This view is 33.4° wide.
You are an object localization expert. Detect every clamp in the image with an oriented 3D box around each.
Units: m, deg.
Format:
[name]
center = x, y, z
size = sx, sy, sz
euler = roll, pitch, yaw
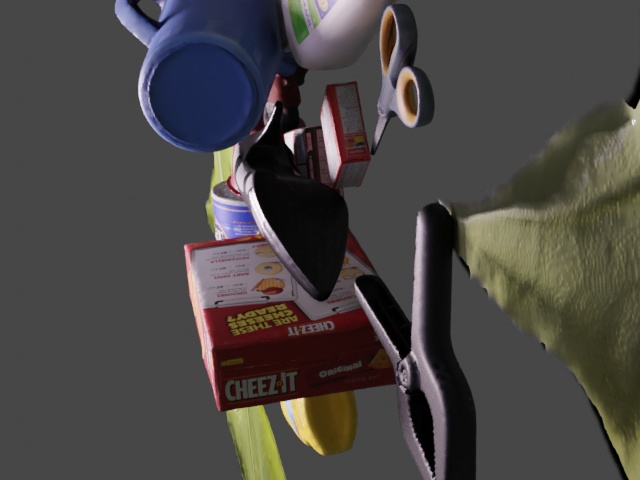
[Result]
[clamp]
center = 0.078, 0.087, 0.768
size = 0.165, 0.036, 0.210
euler = 117, 144, -59

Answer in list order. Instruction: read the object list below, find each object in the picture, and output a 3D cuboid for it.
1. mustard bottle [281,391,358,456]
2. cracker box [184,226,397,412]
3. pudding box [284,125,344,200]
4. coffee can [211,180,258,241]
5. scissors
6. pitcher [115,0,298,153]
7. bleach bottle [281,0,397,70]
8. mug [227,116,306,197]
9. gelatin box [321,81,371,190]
[mustard bottle]
center = -0.007, 0.181, 1.181
size = 0.192, 0.058, 0.096
euler = 155, 103, -78
[cracker box]
center = -0.029, 0.063, 0.963
size = 0.214, 0.164, 0.072
euler = -118, 22, -63
[pudding box]
center = -0.007, -0.071, 1.100
size = 0.113, 0.039, 0.090
euler = -169, 72, -79
[coffee can]
center = -0.079, 0.001, 1.328
size = 0.103, 0.102, 0.140
euler = -124, 29, -67
[scissors]
center = 0.060, -0.094, 0.819
size = 0.202, 0.016, 0.096
euler = 91, 163, -57
[pitcher]
center = -0.107, -0.176, 0.991
size = 0.243, 0.149, 0.145
euler = -88, -14, -65
[bleach bottle]
center = 0.028, -0.212, 0.801
size = 0.251, 0.068, 0.102
euler = 141, 122, -74
[mug]
center = -0.054, -0.103, 1.225
size = 0.117, 0.093, 0.081
euler = -44, -35, -56
[gelatin box]
center = 0.023, -0.092, 0.953
size = 0.089, 0.030, 0.073
euler = 104, 157, -77
